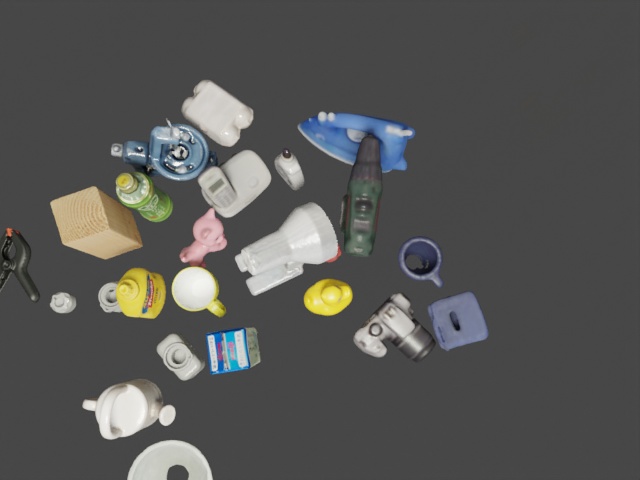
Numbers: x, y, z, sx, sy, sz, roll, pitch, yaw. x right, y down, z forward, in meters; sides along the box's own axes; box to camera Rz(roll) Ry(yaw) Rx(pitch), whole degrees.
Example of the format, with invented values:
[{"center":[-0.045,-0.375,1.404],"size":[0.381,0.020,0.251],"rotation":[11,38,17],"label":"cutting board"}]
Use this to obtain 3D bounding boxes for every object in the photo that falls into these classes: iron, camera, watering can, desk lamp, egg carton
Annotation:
[{"center":[0.075,-0.233,1.222],"size":[0.258,0.141,0.119],"rotation":[13,81,2],"label":"iron"},{"center":[0.160,0.197,1.175],"size":[0.137,0.101,0.143],"rotation":[43,83,6],"label":"camera"},{"center":[-0.368,0.324,1.102],"size":[0.173,0.194,0.101],"rotation":[-15,81,-3],"label":"watering can"},{"center":[-0.072,0.024,1.143],"size":[0.203,0.213,0.118],"rotation":[-27,82,-4],"label":"desk lamp"},{"center":[-0.227,-0.279,1.263],"size":[0.150,0.069,0.107],"rotation":[35,82,5],"label":"egg carton"}]

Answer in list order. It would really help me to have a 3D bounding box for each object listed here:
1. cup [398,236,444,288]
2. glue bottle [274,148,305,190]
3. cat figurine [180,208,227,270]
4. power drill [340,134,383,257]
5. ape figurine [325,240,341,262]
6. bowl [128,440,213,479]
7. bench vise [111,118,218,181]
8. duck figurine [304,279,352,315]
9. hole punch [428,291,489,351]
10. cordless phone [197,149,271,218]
[{"center":[0.213,0.054,1.202],"size":[0.092,0.095,0.117],"rotation":[-37,83,-6],"label":"cup"},{"center":[-0.065,-0.158,1.193],"size":[0.037,0.173,0.078],"rotation":[-38,83,-6],"label":"glue bottle"},{"center":[-0.244,0.000,1.194],"size":[0.067,0.118,0.128],"rotation":[39,83,6],"label":"cat figurine"},{"center":[0.083,-0.075,1.163],"size":[0.075,0.208,0.230],"rotation":[5,81,1],"label":"power drill"},{"center":[0.011,0.004,1.209],"size":[0.076,0.092,0.078],"rotation":[9,81,1],"label":"ape figurine"},{"center":[-0.291,0.479,1.139],"size":[0.167,0.075,0.167],"rotation":[0,81,-1],"label":"bowl"},{"center":[-0.326,-0.176,1.169],"size":[0.207,0.220,0.121],"rotation":[-15,81,-3],"label":"bench vise"},{"center":[0.018,0.117,1.194],"size":[0.104,0.086,0.077],"rotation":[-11,81,-2],"label":"duck figurine"},{"center":[0.284,0.169,1.186],"size":[0.101,0.091,0.108],"rotation":[-18,81,-3],"label":"hole punch"},{"center":[-0.181,-0.130,1.181],"size":[0.147,0.185,0.094],"rotation":[-44,84,-7],"label":"cordless phone"}]
